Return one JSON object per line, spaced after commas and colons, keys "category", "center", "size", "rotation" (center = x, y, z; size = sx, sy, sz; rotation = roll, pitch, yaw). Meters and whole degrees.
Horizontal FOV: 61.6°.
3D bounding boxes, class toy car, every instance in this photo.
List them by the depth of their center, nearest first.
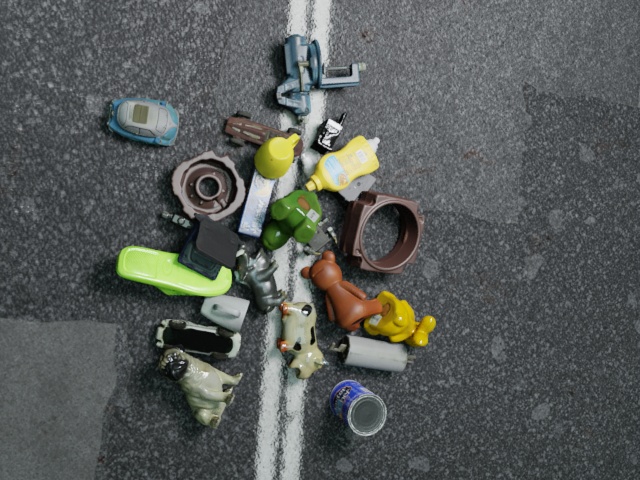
{"category": "toy car", "center": [-0.407, -0.282, 1.244], "size": [0.162, 0.103, 0.109], "rotation": [10, 85, -18]}
{"category": "toy car", "center": [-0.293, 0.239, 1.295], "size": [0.202, 0.056, 0.073], "rotation": [13, 92, -15]}
{"category": "toy car", "center": [-0.137, -0.260, 1.352], "size": [0.202, 0.053, 0.089], "rotation": [17, 88, -17]}

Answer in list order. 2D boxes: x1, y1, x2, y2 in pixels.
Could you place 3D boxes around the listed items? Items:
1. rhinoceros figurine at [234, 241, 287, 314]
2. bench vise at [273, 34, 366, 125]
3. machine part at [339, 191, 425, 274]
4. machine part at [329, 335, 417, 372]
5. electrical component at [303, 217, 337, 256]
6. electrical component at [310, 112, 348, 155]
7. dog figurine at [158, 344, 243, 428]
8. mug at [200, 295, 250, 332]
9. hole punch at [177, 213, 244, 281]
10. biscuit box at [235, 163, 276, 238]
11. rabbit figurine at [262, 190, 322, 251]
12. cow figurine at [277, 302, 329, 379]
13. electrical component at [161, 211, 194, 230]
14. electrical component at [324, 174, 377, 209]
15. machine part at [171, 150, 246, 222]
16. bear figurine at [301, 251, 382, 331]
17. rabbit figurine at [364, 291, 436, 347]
{"category": "rhinoceros figurine", "center": [-0.155, 0.089, 1.333], "size": [0.112, 0.073, 0.190], "rotation": [-24, 96, -10]}
{"category": "bench vise", "center": [0.001, -0.406, 1.361], "size": [0.241, 0.129, 0.223], "rotation": [-7, 91, -10]}
{"category": "machine part", "center": [0.163, -0.018, 1.392], "size": [0.201, 0.087, 0.201], "rotation": [9, 99, -28]}
{"category": "machine part", "center": [0.139, 0.300, 1.413], "size": [0.243, 0.079, 0.079], "rotation": [11, 86, -17]}
{"category": "electrical component", "center": [-0.004, -0.004, 1.380], "size": [0.102, 0.045, 0.078], "rotation": [-33, 86, -7]}
{"category": "electrical component", "center": [0.026, -0.284, 1.388], "size": [0.048, 0.075, 0.119], "rotation": [26, 86, -16]}
{"category": "dog figurine", "center": [-0.303, 0.344, 1.262], "size": [0.190, 0.121, 0.172], "rotation": [27, 107, -6]}
{"category": "mug", "center": [-0.233, 0.170, 1.292], "size": [0.107, 0.109, 0.080], "rotation": [17, 83, -4]}
{"category": "hole punch", "center": [-0.258, 0.020, 1.250], "size": [0.142, 0.092, 0.116], "rotation": [31, 41, -25]}
{"category": "biscuit box", "center": [-0.156, -0.105, 1.337], "size": [0.059, 0.063, 0.202], "rotation": [15, 84, -16]}
{"category": "rabbit figurine", "center": [-0.085, -0.049, 1.323], "size": [0.121, 0.170, 0.159], "rotation": [38, 38, -15]}
{"category": "cow figurine", "center": [-0.043, 0.253, 1.358], "size": [0.127, 0.085, 0.194], "rotation": [1, 88, -11]}
{"category": "electrical component", "center": [-0.333, -0.044, 1.281], "size": [0.094, 0.063, 0.021], "rotation": [27, 82, -14]}
{"category": "electrical component", "center": [0.079, -0.163, 1.412], "size": [0.115, 0.058, 0.134], "rotation": [39, 79, -15]}
{"category": "machine part", "center": [-0.272, -0.127, 1.306], "size": [0.179, 0.056, 0.179], "rotation": [0, 90, -18]}
{"category": "bear figurine", "center": [0.050, 0.131, 1.382], "size": [0.120, 0.132, 0.196], "rotation": [-42, 66, 17]}
{"category": "rabbit figurine", "center": [0.230, 0.224, 1.418], "size": [0.173, 0.162, 0.122], "rotation": [41, 66, -30]}
